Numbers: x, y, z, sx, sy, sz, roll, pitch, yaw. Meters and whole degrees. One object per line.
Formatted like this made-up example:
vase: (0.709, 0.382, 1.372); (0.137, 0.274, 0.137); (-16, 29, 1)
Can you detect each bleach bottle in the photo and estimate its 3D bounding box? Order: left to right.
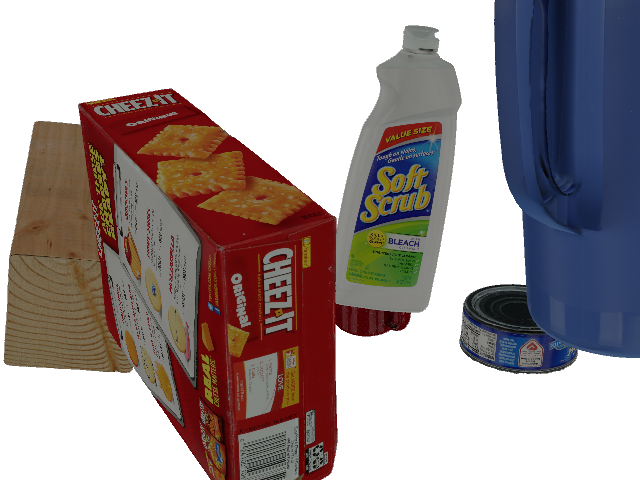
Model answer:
bleach bottle: (0.066, -0.064, 0.948); (0.102, 0.251, 0.068); (7, 20, 2)

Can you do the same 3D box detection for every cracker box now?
cracker box: (-0.068, 0.023, 0.616); (0.072, 0.164, 0.214); (-14, 31, -24)

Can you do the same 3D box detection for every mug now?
mug: (0.058, 0.056, 1.159); (0.093, 0.081, 0.117); (-26, 42, -29)

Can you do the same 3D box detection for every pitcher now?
pitcher: (0.157, -0.062, 0.558); (0.149, 0.243, 0.145); (-3, 23, 2)

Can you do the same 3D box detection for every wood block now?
wood block: (-0.179, -0.002, 0.798); (0.090, 0.091, 0.206); (6, 30, -13)

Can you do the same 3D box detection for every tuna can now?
tuna can: (0.145, 0.063, 0.778); (0.086, 0.034, 0.086); (1, 21, -1)
